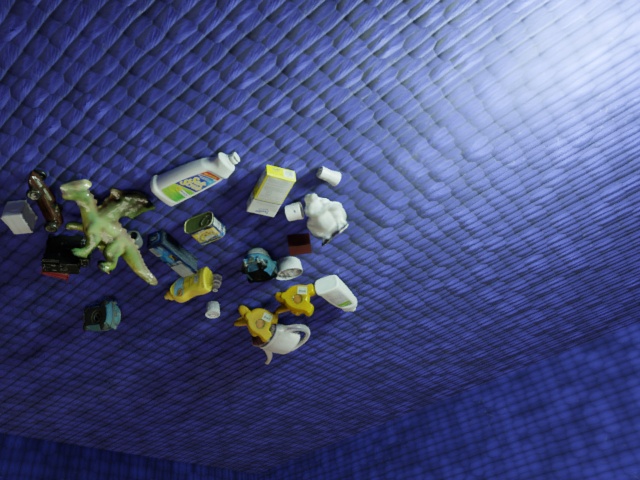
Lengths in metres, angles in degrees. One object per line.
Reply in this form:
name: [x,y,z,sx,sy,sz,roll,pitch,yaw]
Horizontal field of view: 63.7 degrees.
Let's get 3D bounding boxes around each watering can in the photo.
watering can: [-0.199,0.444,2.213,0.222,0.106,0.342,26,129,-34]

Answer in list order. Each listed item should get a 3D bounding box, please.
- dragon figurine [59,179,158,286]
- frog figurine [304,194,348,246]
dragon figurine: [-0.587,-0.036,1.518,0.241,0.125,0.405,-45,125,13]
frog figurine: [0.005,-0.082,1.633,0.135,0.125,0.159,-34,99,39]
